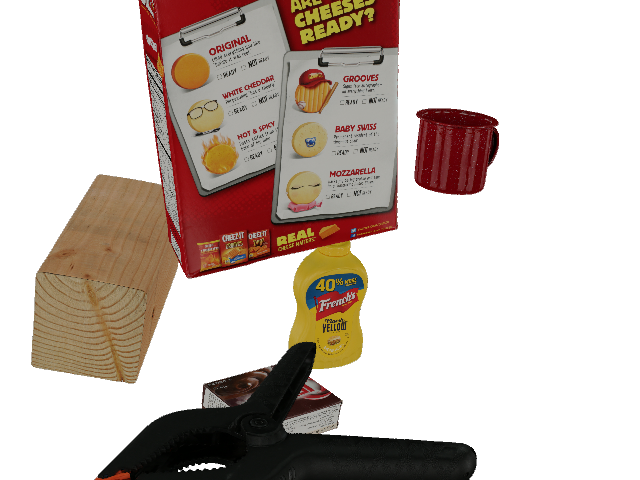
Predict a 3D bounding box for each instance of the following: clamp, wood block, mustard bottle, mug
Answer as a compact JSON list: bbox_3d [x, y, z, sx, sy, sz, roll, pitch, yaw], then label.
[{"bbox_3d":[-0.038,0.115,0.621,0.209,0.036,0.165,-9,24,-30],"label":"clamp"},{"bbox_3d":[-0.181,0.027,0.942,0.090,0.091,0.206,10,25,-2],"label":"wood block"},{"bbox_3d":[0.012,0.069,1.363,0.096,0.192,0.058,-4,25,-19],"label":"mustard bottle"},{"bbox_3d":[0.160,-0.103,1.223,0.117,0.081,0.093,-11,24,-39],"label":"mug"}]

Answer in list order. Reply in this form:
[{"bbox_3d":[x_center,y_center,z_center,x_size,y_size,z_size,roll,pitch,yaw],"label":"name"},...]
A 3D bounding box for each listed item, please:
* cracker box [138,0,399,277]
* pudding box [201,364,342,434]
[{"bbox_3d":[-0.032,-0.095,0.731,0.164,0.214,0.072,-13,32,-17],"label":"cracker box"},{"bbox_3d":[-0.049,0.166,1.068,0.113,0.039,0.090,-13,29,-38],"label":"pudding box"}]
